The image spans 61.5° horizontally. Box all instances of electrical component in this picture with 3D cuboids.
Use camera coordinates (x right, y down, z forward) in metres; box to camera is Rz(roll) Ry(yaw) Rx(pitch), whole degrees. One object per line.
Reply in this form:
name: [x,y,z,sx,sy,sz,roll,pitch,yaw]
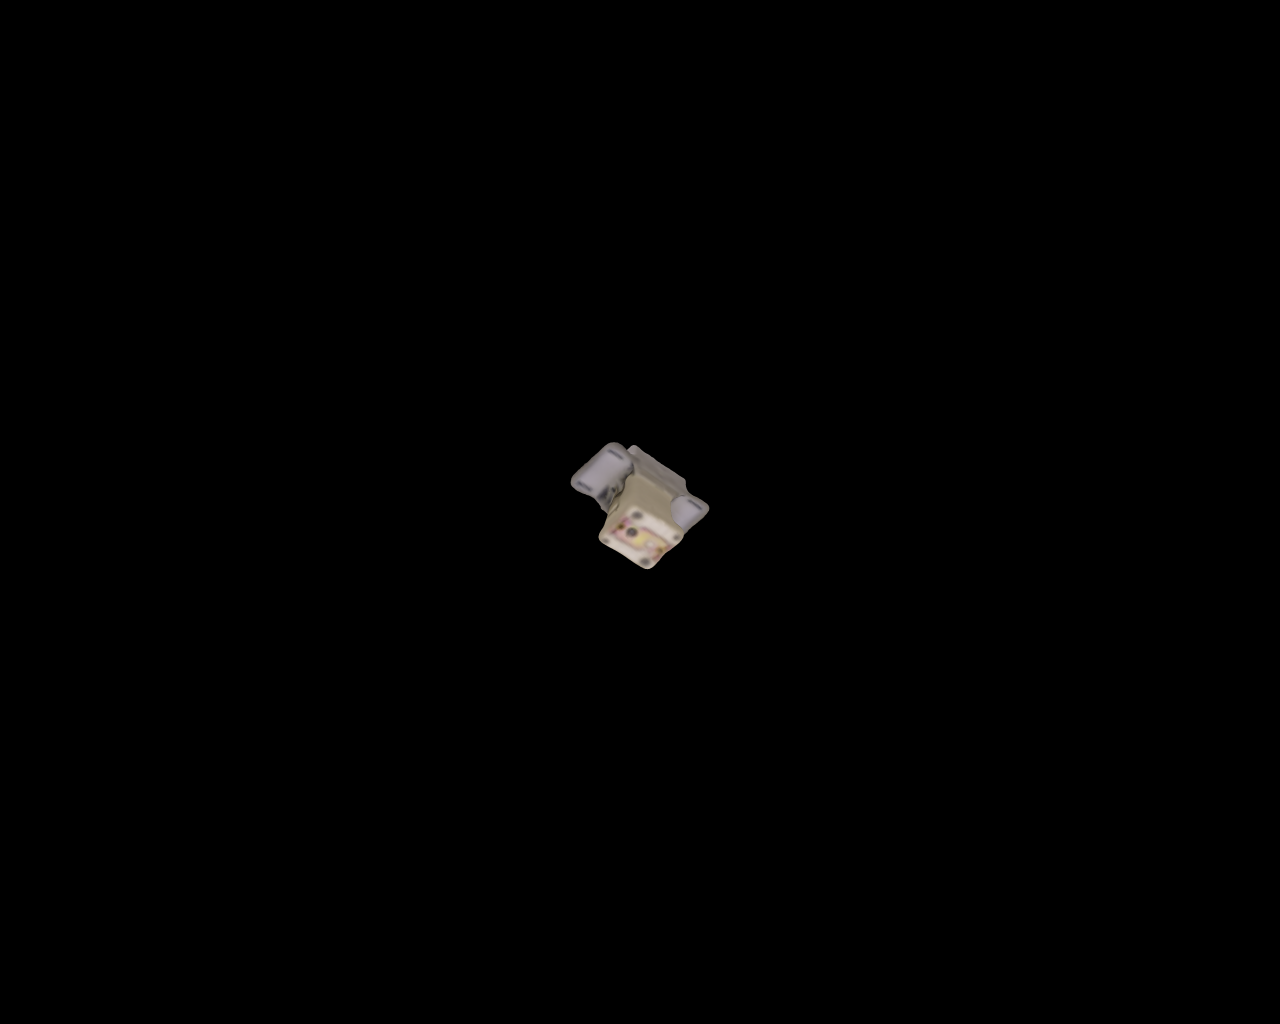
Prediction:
electrical component: [0.001,-0.003,0.650,0.081,0.064,0.042,33,-58,-24]
